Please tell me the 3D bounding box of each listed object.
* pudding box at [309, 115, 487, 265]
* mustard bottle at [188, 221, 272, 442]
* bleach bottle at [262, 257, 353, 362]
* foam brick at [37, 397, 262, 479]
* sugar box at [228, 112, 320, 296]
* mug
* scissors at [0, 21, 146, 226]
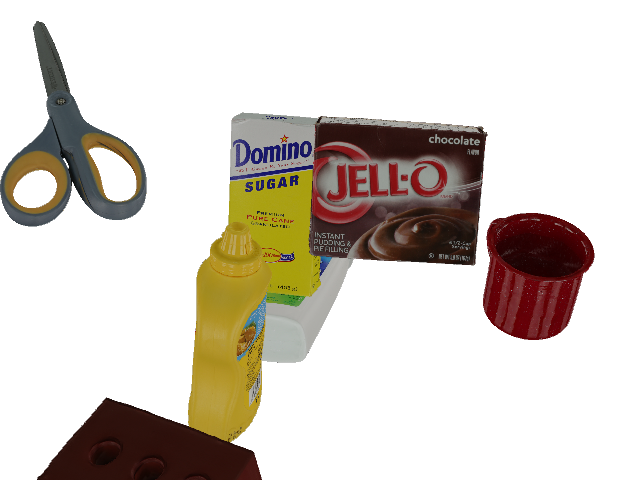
[{"bbox_3d":[0.050,-0.034,0.709,0.113,0.090,0.039,3,17,1],"label":"pudding box"},{"bbox_3d":[-0.073,0.068,0.872,0.058,0.192,0.096,14,35,10],"label":"mustard bottle"},{"bbox_3d":[-0.026,0.047,1.283,0.103,0.068,0.250,5,32,16],"label":"bleach bottle"},{"bbox_3d":[-0.069,0.112,0.448,0.078,0.051,0.053,15,42,22],"label":"foam brick"},{"bbox_3d":[-0.044,-0.036,1.073,0.093,0.176,0.048,5,16,12],"label":"sugar box"},{"bbox_3d":[0.186,0.028,0.969,0.093,0.081,0.117,-17,44,-22],"label":"mug"},{"bbox_3d":[-0.182,-0.075,0.690,0.096,0.016,0.202,-25,53,-24],"label":"scissors"}]
